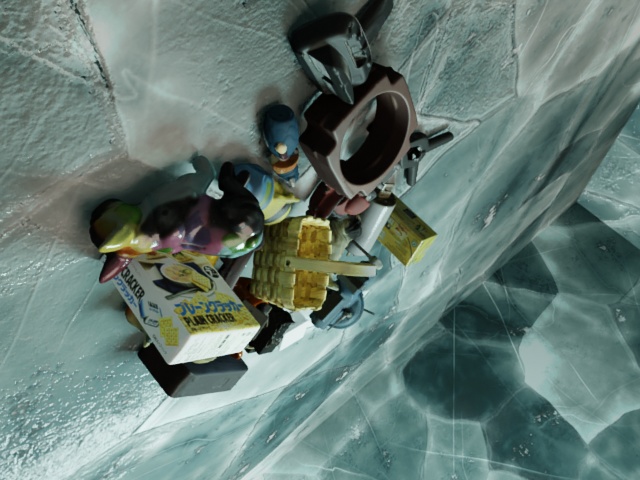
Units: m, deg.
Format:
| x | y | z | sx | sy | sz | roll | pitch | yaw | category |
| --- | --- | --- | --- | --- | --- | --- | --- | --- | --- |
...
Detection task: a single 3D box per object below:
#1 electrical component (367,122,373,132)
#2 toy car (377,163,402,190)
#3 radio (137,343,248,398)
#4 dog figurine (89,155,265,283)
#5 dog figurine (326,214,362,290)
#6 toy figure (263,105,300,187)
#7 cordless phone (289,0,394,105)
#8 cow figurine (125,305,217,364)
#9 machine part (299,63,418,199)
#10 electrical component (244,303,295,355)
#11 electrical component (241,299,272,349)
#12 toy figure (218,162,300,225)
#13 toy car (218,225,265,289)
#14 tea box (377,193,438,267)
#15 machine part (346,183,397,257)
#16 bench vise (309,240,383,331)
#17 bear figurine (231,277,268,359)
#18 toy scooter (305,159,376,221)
| x | y | z | sx | sy | sz | roll | pitch | yaw | category |
| --- | --- | --- | --- | --- | --- | --- | --- | --- | --- |
| 0.155 | -0.235 | 1.094 | 0.119 | 0.048 | 0.074 | -2 | 134 | -53 | electrical component |
| 0.123 | -0.156 | 1.136 | 0.073 | 0.056 | 0.201 | -48 | 166 | 9 | toy car |
| -0.261 | 0.259 | 1.144 | 0.073 | 0.131 | 0.229 | -50 | 155 | 10 | radio |
| -0.207 | -0.009 | 0.756 | 0.219 | 0.192 | 0.108 | -44 | 167 | -39 | dog figurine |
| -0.003 | -0.003 | 1.200 | 0.172 | 0.121 | 0.190 | 28 | 78 | -41 | dog figurine |
| -0.060 | -0.151 | 0.882 | 0.064 | 0.058 | 0.154 | -53 | 159 | -29 | toy figure |
| 0.050 | -0.312 | 0.796 | 0.184 | 0.089 | 0.146 | -56 | 156 | -2 | cordless phone |
| -0.267 | 0.166 | 0.978 | 0.194 | 0.127 | 0.085 | 39 | 77 | -31 | cow figurine |
| 0.069 | -0.191 | 0.942 | 0.201 | 0.087 | 0.201 | -48 | 147 | -8 | machine part |
| -0.138 | 0.200 | 1.258 | 0.134 | 0.115 | 0.058 | -53 | 152 | 16 | electrical component |
| -0.136 | 0.157 | 1.006 | 0.102 | 0.078 | 0.045 | -62 | -167 | -23 | electrical component |
| -0.109 | -0.078 | 0.903 | 0.089 | 0.082 | 0.180 | -39 | 162 | 15 | toy figure |
| -0.163 | 0.049 | 0.985 | 0.202 | 0.053 | 0.089 | -61 | -164 | 1 | toy car |
| 0.196 | -0.028 | 1.338 | 0.068 | 0.170 | 0.098 | -20 | 148 | -42 | tea box |
| 0.117 | -0.044 | 1.305 | 0.079 | 0.079 | 0.243 | -21 | 148 | -41 | machine part |
| 0.073 | 0.130 | 1.326 | 0.223 | 0.129 | 0.240 | -57 | 161 | -3 | bench vise |
| -0.193 | 0.167 | 1.126 | 0.132 | 0.120 | 0.195 | -5 | 140 | -49 | bear figurine |
| 0.037 | -0.085 | 1.120 | 0.135 | 0.075 | 0.183 | -48 | 152 | 7 | toy scooter |
